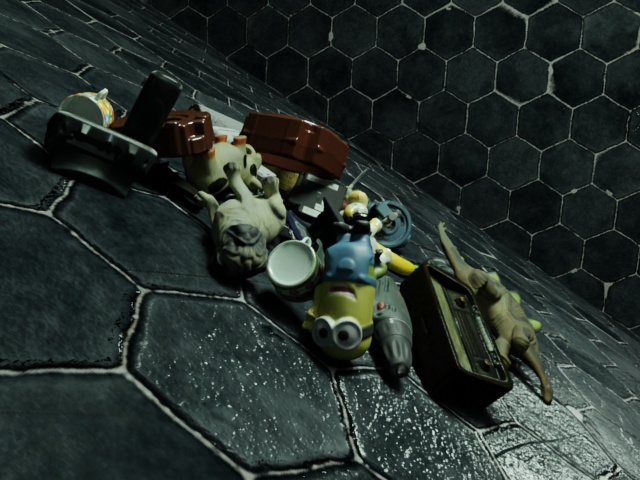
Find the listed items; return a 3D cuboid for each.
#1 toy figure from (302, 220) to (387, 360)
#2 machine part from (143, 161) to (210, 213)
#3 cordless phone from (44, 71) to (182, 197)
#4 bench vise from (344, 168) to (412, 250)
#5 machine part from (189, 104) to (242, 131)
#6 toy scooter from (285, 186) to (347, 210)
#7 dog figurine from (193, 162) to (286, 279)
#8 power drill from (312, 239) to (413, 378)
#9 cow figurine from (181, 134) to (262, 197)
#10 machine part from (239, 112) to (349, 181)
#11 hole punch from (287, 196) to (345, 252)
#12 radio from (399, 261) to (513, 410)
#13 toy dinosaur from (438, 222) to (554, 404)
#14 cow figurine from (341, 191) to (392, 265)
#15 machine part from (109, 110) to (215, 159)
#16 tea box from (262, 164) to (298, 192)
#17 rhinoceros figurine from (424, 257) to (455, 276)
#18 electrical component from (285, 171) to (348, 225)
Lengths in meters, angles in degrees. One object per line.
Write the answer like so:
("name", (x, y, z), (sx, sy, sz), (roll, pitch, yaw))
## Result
("toy figure", (0.041, 0.068, 0.714), (0.082, 0.180, 0.089), (-7, -20, 44))
("machine part", (-0.245, -0.097, 0.887), (0.139, 0.039, 0.084), (33, 11, 4))
("cordless phone", (-0.287, -0.167, 0.751), (0.146, 0.184, 0.089), (23, 24, -31))
("bench vise", (0.146, -0.067, 1.346), (0.223, 0.129, 0.240), (52, -2, 0))
("machine part", (-0.240, -0.264, 1.299), (0.243, 0.079, 0.079), (18, 22, -45))
("toy scooter", (0.010, -0.081, 1.246), (0.184, 0.075, 0.135), (28, 20, -4))
("dog figurine", (-0.099, -0.003, 0.820), (0.172, 0.121, 0.191), (16, 38, -38))
("power drill", (0.052, 0.093, 0.824), (0.207, 0.086, 0.232), (28, 22, -2))
("cow figurine", (-0.170, -0.129, 0.999), (0.086, 0.127, 0.195), (12, 25, 23))
("machine part", (-0.055, -0.198, 1.140), (0.201, 0.087, 0.201), (16, 0, 28))
("hole punch", (-0.002, -0.003, 0.994), (0.142, 0.092, 0.115), (-122, -164, -52))
("radio", (0.216, 0.153, 0.872), (0.131, 0.073, 0.230), (25, 35, -26))
("toy dinosaur", (0.362, 0.131, 1.158), (0.198, 0.105, 0.472), (12, 44, -52))
("cow figurine", (0.076, -0.012, 1.071), (0.098, 0.068, 0.167), (-26, 98, -52))
("machine part", (-0.262, -0.180, 0.899), (0.179, 0.056, 0.179), (-3, 22, 1))
("tea box", (-0.084, -0.177, 1.308), (0.169, 0.098, 0.068), (25, 18, -20))
("rhinoceros figurine", (0.288, 0.087, 1.287), (0.112, 0.073, 0.190), (34, 16, -2))
("electrical component", (-0.013, -0.071, 1.123), (0.115, 0.058, 0.134), (21, 48, 0))
